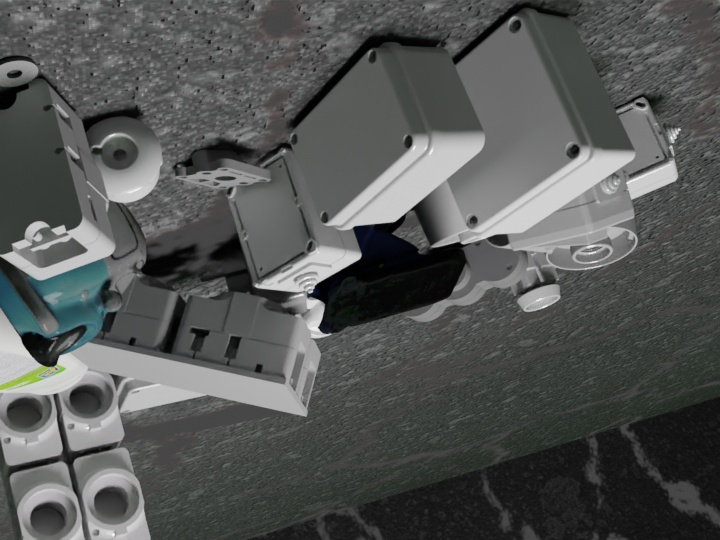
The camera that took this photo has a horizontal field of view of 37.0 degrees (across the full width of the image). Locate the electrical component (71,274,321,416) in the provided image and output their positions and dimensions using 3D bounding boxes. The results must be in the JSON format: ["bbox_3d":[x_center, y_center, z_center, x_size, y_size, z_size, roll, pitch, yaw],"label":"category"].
[{"bbox_3d":[-0.131,0.054,0.834,0.186,0.060,0.105,11,162,10],"label":"electrical component"}]

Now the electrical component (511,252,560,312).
[{"bbox_3d":[0.186,0.011,1.156,0.066,0.055,0.048,-8,159,-29],"label":"electrical component"}]

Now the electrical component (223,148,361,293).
[{"bbox_3d":[-0.043,-0.027,0.753,0.062,0.096,0.061,-29,159,29],"label":"electrical component"}]

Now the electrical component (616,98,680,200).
[{"bbox_3d":[0.216,-0.092,0.878,0.096,0.061,0.061,-24,161,14],"label":"electrical component"}]

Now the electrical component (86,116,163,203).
[{"bbox_3d":[-0.142,-0.061,0.646,0.048,0.048,0.062,-16,169,-10],"label":"electrical component"}]

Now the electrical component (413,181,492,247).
[{"bbox_3d":[0.093,-0.058,0.891,0.099,0.064,0.099,-18,175,-1],"label":"electrical component"}]

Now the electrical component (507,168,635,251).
[{"bbox_3d":[0.162,-0.050,0.820,0.062,0.061,0.096,-18,-177,-41],"label":"electrical component"}]

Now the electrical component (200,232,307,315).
[{"bbox_3d":[-0.087,0.007,0.855,0.077,0.065,0.047,-15,161,-6],"label":"electrical component"}]

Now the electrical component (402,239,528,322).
[{"bbox_3d":[0.090,0.003,1.043,0.138,0.052,0.074,-25,161,16],"label":"electrical component"}]

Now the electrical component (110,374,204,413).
[{"bbox_3d":[-0.178,0.088,1.013,0.113,0.057,0.078,-10,160,-25],"label":"electrical component"}]

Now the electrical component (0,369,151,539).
[{"bbox_3d":[-0.263,0.172,0.962,0.105,0.186,0.060,-10,160,-25],"label":"electrical component"}]

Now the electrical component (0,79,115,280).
[{"bbox_3d":[-0.171,-0.046,0.581,0.050,0.089,0.055,-20,162,2],"label":"electrical component"}]

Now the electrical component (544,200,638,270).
[{"bbox_3d":[0.225,-0.043,1.065,0.099,0.064,0.099,-5,154,-3],"label":"electrical component"}]

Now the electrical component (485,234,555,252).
[{"bbox_3d":[0.164,-0.048,0.984,0.079,0.043,0.077,-33,157,34],"label":"electrical component"}]

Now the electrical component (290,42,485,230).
[{"bbox_3d":[0.014,-0.083,0.680,0.057,0.078,0.113,-8,159,-40],"label":"electrical component"}]

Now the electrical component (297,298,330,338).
[{"bbox_3d":[-0.034,0.027,0.982,0.078,0.058,0.057,-5,154,-37],"label":"electrical component"}]

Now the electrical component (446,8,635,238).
[{"bbox_3d":[0.104,-0.092,0.694,0.056,0.108,0.109,-5,157,-44],"label":"electrical component"}]
